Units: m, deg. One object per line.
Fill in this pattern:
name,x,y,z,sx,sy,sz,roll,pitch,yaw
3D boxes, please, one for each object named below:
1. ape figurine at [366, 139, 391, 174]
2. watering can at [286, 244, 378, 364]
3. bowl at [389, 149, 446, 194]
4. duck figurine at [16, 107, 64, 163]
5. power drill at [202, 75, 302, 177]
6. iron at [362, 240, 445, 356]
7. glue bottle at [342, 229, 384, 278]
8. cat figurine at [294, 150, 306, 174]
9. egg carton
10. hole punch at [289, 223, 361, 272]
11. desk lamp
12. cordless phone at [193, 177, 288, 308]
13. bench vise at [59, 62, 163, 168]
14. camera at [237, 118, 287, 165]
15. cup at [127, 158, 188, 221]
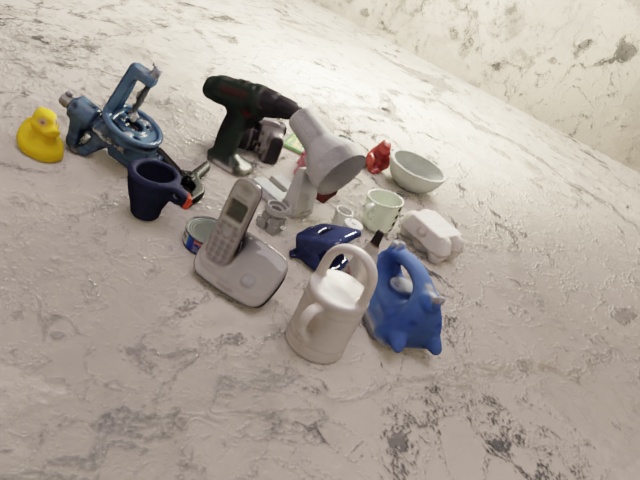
ape figurine,0.165,-0.234,1.572,0.078,0.092,0.076,12,33,-21
watering can,0.027,0.086,0.884,0.101,0.194,0.173,25,31,1
bowl,0.255,-0.175,1.563,0.168,0.074,0.167,18,31,-11
duck figurine,-0.510,-0.203,1.051,0.104,0.086,0.078,41,34,25
power drill,-0.163,-0.250,1.249,0.229,0.208,0.076,31,31,10
iron,0.144,0.081,1.027,0.119,0.141,0.257,9,34,-25
glue bottle,0.070,0.051,0.988,0.037,0.173,0.078,11,33,-22
cat figurine,-0.012,-0.207,1.381,0.067,0.117,0.128,20,31,-8
egg carton,0.255,-0.011,1.317,0.107,0.069,0.150,-9,44,-43
hole punch,0.010,0.004,1.099,0.101,0.091,0.109,36,32,18
desk lamp,-0.025,-0.150,1.189,0.202,0.213,0.118,41,34,26
cordless phone,-0.112,0.004,0.919,0.147,0.185,0.094,31,31,10
bench vise,-0.382,-0.241,1.067,0.208,0.219,0.121,13,32,-18
camera,-0.159,-0.266,1.382,0.137,0.101,0.143,9,34,-25
cup,-0.287,-0.075,1.005,0.117,0.095,0.092,31,31,11
